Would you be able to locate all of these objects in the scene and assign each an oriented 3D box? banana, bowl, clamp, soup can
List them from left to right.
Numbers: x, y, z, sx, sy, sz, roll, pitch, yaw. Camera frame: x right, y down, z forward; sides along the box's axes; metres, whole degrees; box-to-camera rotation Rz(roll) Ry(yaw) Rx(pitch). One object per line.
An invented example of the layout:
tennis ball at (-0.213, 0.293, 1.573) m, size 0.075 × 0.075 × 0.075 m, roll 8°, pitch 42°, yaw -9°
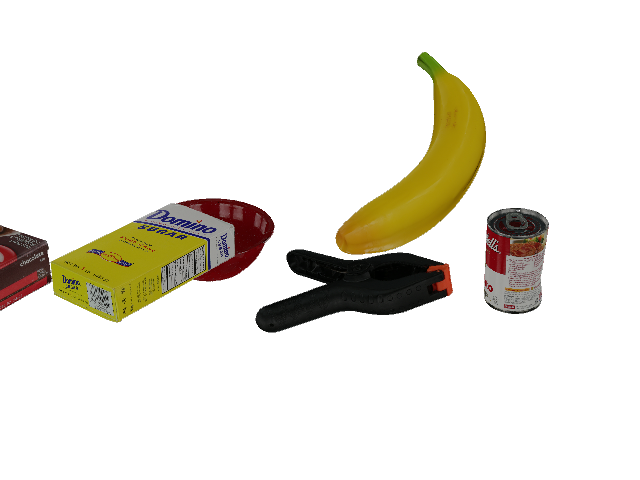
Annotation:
bowl at (-0.138, 0.005, 1.329) m, size 0.162 × 0.055 × 0.162 m, roll 1°, pitch 27°, yaw -1°
clamp at (0.027, 0.045, 0.944) m, size 0.172 × 0.039 × 0.120 m, roll -2°, pitch 35°, yaw 26°
banana at (0.072, -0.052, 0.724) m, size 0.070 × 0.197 × 0.037 m, roll 17°, pitch -41°, yaw 10°
soup can at (0.221, 0.023, 1.209) m, size 0.068 × 0.102 × 0.068 m, roll -2°, pitch 29°, yaw 1°

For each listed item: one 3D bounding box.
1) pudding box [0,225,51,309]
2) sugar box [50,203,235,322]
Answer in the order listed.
pudding box at (-0.261, 0.019, 0.750) m, size 0.114 × 0.039 × 0.089 m, roll 14°, pitch 29°, yaw 30°
sugar box at (-0.178, 0.018, 1.097) m, size 0.093 × 0.048 × 0.175 m, roll 20°, pitch 36°, yaw 31°
